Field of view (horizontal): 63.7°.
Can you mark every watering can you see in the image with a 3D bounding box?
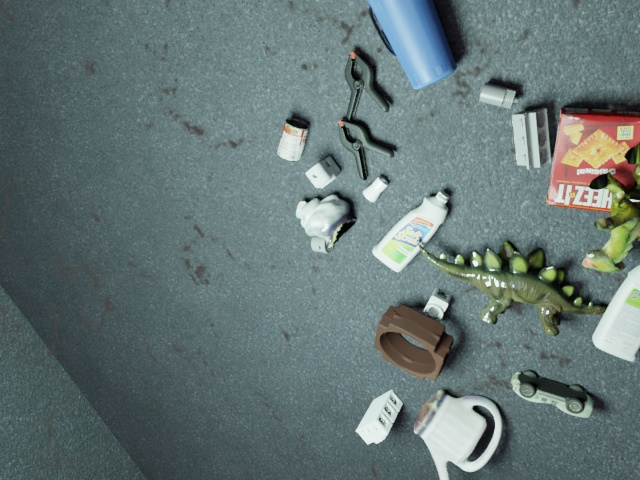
[{"bbox_3d":[0.369,0.586,1.482,0.226,0.103,0.347,33,94,17],"label":"watering can"}]

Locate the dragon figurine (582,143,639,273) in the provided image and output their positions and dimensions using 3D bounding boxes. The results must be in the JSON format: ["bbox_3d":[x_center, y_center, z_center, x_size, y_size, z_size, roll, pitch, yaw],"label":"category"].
[{"bbox_3d":[0.700,-0.072,1.044,0.240,0.125,0.404,33,120,-24],"label":"dragon figurine"}]

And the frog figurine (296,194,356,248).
[{"bbox_3d":[0.004,-0.072,1.437,0.161,0.121,0.137,38,90,18],"label":"frog figurine"}]
